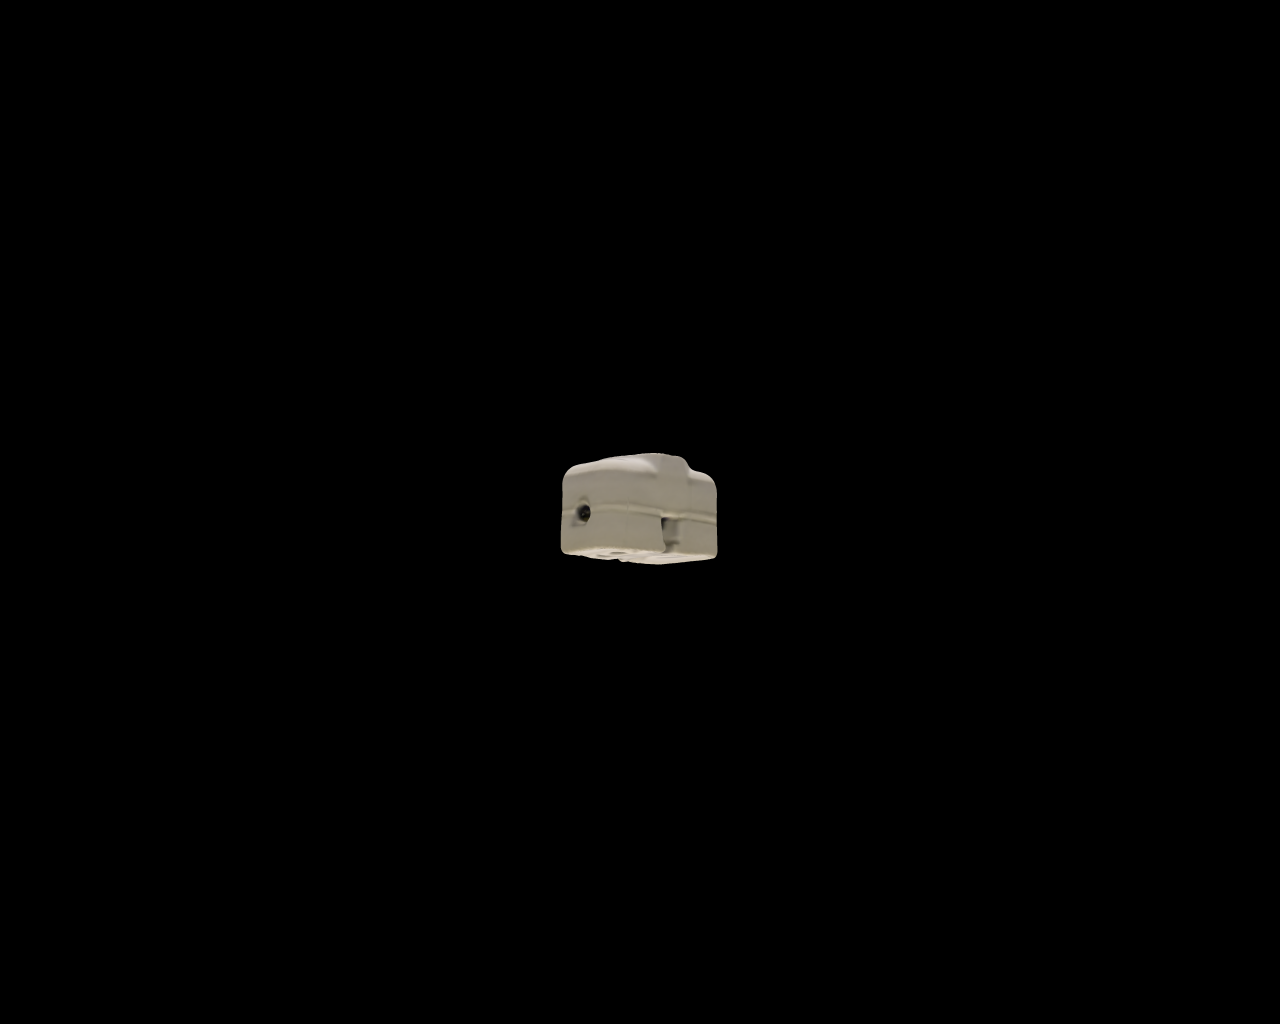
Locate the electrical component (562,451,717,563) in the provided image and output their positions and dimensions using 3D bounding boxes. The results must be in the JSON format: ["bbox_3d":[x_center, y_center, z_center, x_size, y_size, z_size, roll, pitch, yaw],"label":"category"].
[{"bbox_3d":[0.001,-0.003,0.650,0.095,0.059,0.053,8,-11,-43],"label":"electrical component"}]
